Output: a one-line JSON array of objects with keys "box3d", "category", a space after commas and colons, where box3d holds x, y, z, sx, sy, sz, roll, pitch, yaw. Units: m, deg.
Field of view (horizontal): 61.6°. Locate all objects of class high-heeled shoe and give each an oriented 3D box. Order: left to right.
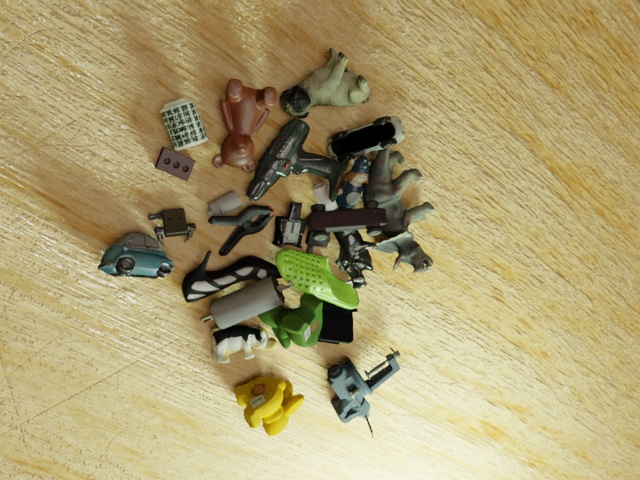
[{"box3d": [-0.210, 0.110, 1.330, 0.248, 0.086, 0.145, 16, 104, -25], "category": "high-heeled shoe"}]

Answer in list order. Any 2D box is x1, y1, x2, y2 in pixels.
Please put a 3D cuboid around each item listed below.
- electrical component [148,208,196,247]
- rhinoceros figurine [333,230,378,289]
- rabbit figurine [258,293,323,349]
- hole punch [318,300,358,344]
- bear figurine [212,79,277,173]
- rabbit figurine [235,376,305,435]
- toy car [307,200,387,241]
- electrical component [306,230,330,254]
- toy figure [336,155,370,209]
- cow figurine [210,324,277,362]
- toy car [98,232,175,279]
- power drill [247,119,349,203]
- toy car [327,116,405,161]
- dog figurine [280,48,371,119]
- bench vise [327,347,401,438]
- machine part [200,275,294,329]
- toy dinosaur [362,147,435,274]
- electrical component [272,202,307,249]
[{"box3d": [-0.345, -0.031, 1.265, 0.102, 0.045, 0.078, -14, 77, -21], "category": "electrical component"}, {"box3d": [0.089, 0.032, 1.408, 0.112, 0.073, 0.190, -18, 91, -26], "category": "rhinoceros figurine"}, {"box3d": [-0.081, 0.197, 1.369, 0.121, 0.170, 0.158, -54, 150, -30], "category": "rabbit figurine"}, {"box3d": [0.025, 0.223, 1.448, 0.142, 0.092, 0.116, 11, 66, -21], "category": "hole punch"}, {"box3d": [-0.180, -0.256, 1.240, 0.120, 0.132, 0.195, 11, 90, -18], "category": "bear figurine"}, {"box3d": [-0.128, 0.439, 1.422, 0.162, 0.122, 0.173, -31, 125, -23], "category": "rabbit figurine"}, {"box3d": [0.067, -0.049, 1.355, 0.202, 0.053, 0.089, -5, 70, -5], "category": "toy car"}, {"box3d": [-0.003, -0.004, 1.415, 0.063, 0.021, 0.094, 12, 95, -24], "category": "electrical component"}, {"box3d": [0.089, -0.144, 1.374, 0.064, 0.058, 0.154, -23, 147, -45], "category": "toy figure"}, {"box3d": [-0.193, 0.250, 1.369, 0.167, 0.068, 0.098, -7, 97, -21], "category": "cow figurine"}, {"box3d": [-0.414, 0.034, 1.219, 0.161, 0.109, 0.103, 6, 80, -32], "category": "toy car"}, {"box3d": [-0.046, -0.165, 1.319, 0.207, 0.086, 0.232, 23, 85, 2], "category": "power drill"}, {"box3d": [0.114, -0.253, 1.352, 0.202, 0.056, 0.073, -16, 93, 20], "category": "toy car"}, {"box3d": [0.016, -0.349, 1.325, 0.190, 0.121, 0.172, -45, 110, 7], "category": "dog figurine"}, {"box3d": [0.133, 0.399, 1.498, 0.241, 0.129, 0.223, -34, 110, -5], "category": "bench vise"}, {"box3d": [-0.176, 0.152, 1.309, 0.243, 0.079, 0.079, -23, 109, 3], "category": "machine part"}, {"box3d": [0.183, -0.101, 1.425, 0.192, 0.131, 0.404, -31, 104, -14], "category": "toy dinosaur"}, {"box3d": [-0.076, -0.040, 1.365, 0.075, 0.048, 0.119, 2, 100, -23], "category": "electrical component"}]
